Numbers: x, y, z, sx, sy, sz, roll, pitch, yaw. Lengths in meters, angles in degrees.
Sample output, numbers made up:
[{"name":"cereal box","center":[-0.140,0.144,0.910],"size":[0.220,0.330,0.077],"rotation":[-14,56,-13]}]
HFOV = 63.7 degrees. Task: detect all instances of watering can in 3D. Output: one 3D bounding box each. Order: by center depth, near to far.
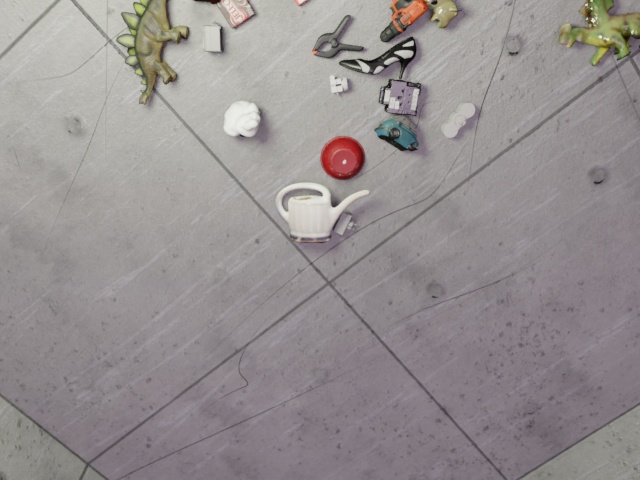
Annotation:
[{"name":"watering can","center":[0.006,-0.092,1.836],"size":[0.348,0.221,0.105],"rotation":[4,19,15]}]

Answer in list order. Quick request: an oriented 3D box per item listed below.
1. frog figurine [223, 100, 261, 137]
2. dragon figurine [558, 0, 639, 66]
[{"name":"frog figurine","center":[-0.260,-0.395,1.706],"size":[0.137,0.121,0.162],"rotation":[-32,17,9]},{"name":"dragon figurine","center":[0.977,-0.729,1.689],"size":[0.409,0.241,0.123],"rotation":[-30,10,6]}]
